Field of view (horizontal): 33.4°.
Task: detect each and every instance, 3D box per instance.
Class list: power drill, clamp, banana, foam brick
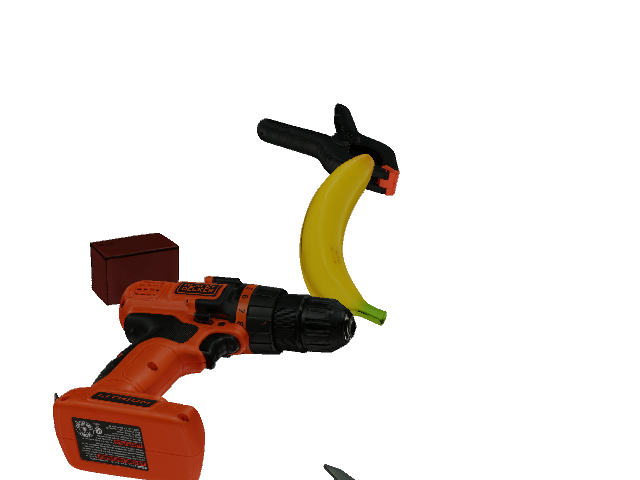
[{"bbox_3d":[-0.083,0.089,0.743,0.185,0.057,0.187,2,26,19],"label":"power drill"},{"bbox_3d":[0.013,-0.097,1.127,0.120,0.039,0.172,-16,36,-24],"label":"clamp"},{"bbox_3d":[0.016,-0.002,0.925,0.069,0.198,0.037,5,-41,-7],"label":"banana"},{"bbox_3d":[-0.188,0.027,1.078,0.078,0.051,0.053,-9,21,-27],"label":"foam brick"}]

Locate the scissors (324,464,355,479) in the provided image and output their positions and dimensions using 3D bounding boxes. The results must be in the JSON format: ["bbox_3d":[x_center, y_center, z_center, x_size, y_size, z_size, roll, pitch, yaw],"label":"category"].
[{"bbox_3d":[0.083,0.160,0.520,0.096,0.016,0.202,-2,23,-23],"label":"scissors"}]
